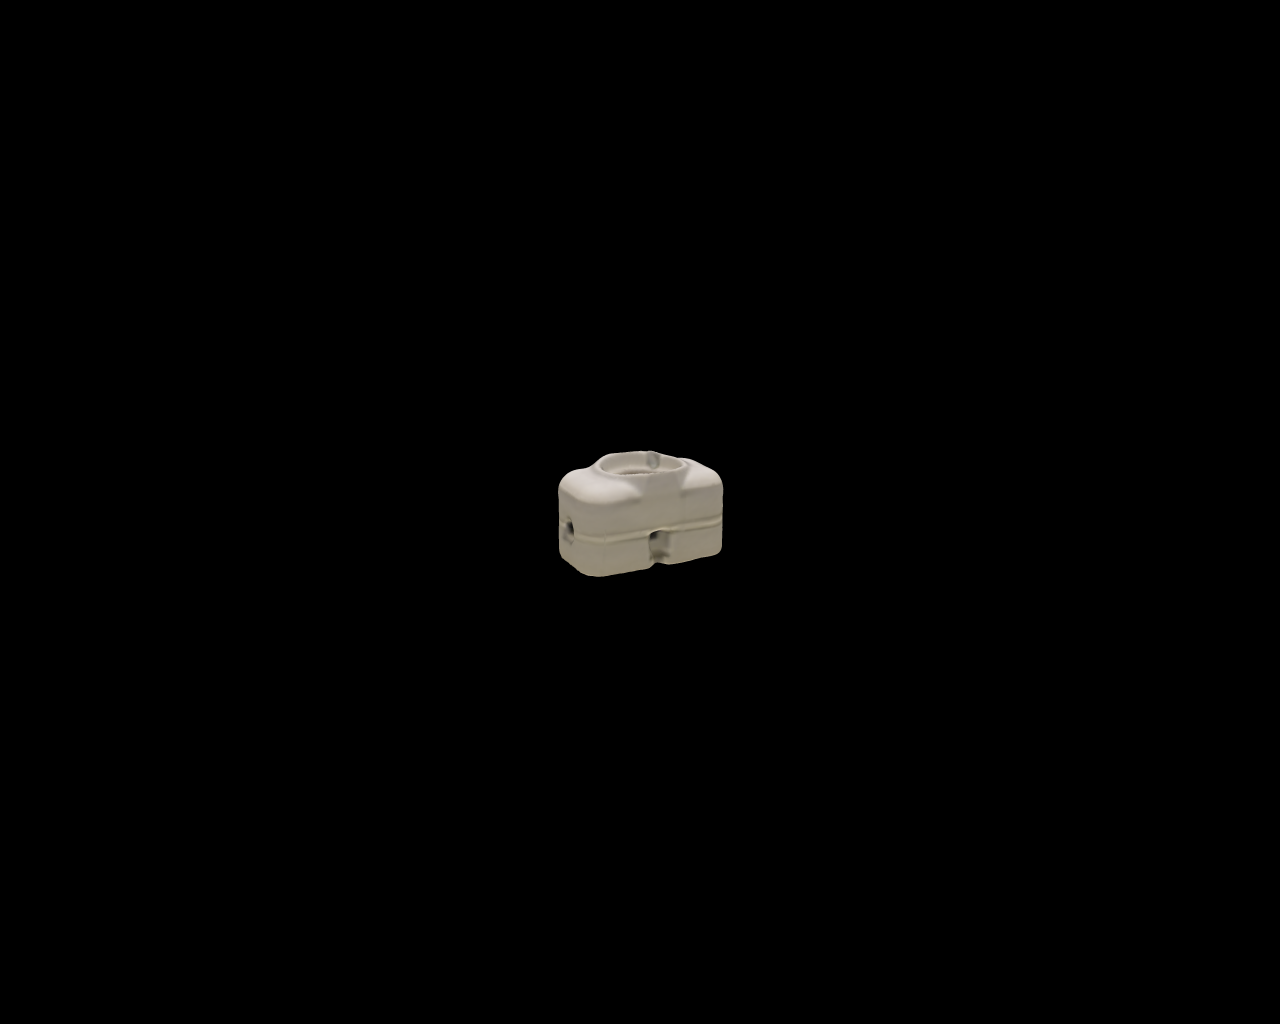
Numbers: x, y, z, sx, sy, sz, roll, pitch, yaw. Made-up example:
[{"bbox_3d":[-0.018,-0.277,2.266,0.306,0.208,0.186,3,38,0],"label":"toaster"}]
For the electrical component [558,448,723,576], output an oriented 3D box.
[{"bbox_3d":[0.001,-0.003,0.650,0.095,0.059,0.054,-8,20,-24],"label":"electrical component"}]
